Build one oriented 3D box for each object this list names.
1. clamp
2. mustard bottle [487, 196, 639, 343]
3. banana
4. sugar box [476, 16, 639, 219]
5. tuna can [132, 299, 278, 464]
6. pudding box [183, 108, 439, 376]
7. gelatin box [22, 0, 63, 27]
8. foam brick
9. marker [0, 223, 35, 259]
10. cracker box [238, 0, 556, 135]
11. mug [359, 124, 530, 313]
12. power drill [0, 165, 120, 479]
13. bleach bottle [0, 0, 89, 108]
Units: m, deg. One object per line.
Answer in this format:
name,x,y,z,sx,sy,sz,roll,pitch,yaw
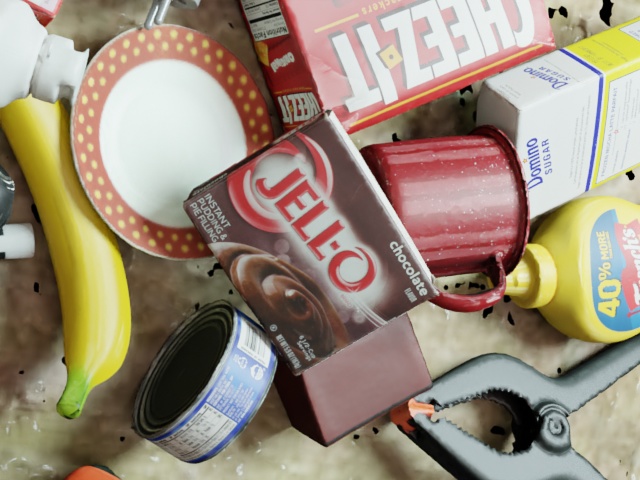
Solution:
clamp,0.147,0.132,0.680,0.209,0.036,0.164,5,66,-21
mustard bottle,0.195,0.018,0.703,0.191,0.058,0.096,-4,93,-23
banana,-0.132,-0.011,0.553,0.037,0.069,0.198,-16,88,6
sugar box,0.179,-0.083,0.678,0.176,0.048,0.093,-22,134,-20
tuna can,-0.062,0.077,0.578,0.033,0.086,0.086,38,78,-23
pudding box,-0.004,0.001,0.563,0.090,0.039,0.113,-31,101,12
gelatin box,-0.134,-0.151,0.536,0.030,0.073,0.089,24,84,-22
foam brick,0.016,0.077,0.631,0.078,0.053,0.051,-26,104,-22
marker,-0.208,0.005,0.544,0.121,0.020,0.020,-5,95,-24
cracker box,0.028,-0.182,0.608,0.164,0.072,0.213,-25,104,-20
mug,0.068,-0.009,0.621,0.081,0.093,0.117,-6,59,-19
power drill,-0.169,0.078,0.493,0.184,0.057,0.188,-45,77,3
bleach bottle,-0.226,-0.110,0.459,0.250,0.103,0.068,17,90,-11
